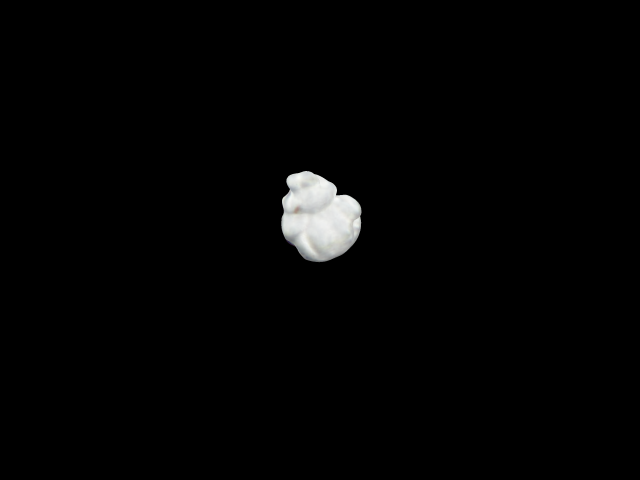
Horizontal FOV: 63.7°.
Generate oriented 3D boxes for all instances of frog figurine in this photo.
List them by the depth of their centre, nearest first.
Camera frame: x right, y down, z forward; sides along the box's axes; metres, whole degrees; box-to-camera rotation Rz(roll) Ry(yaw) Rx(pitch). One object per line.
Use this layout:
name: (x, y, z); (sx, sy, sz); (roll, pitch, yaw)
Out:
frog figurine: (0.003, -0.043, 0.850); (0.137, 0.125, 0.156); (-10, -34, -7)
